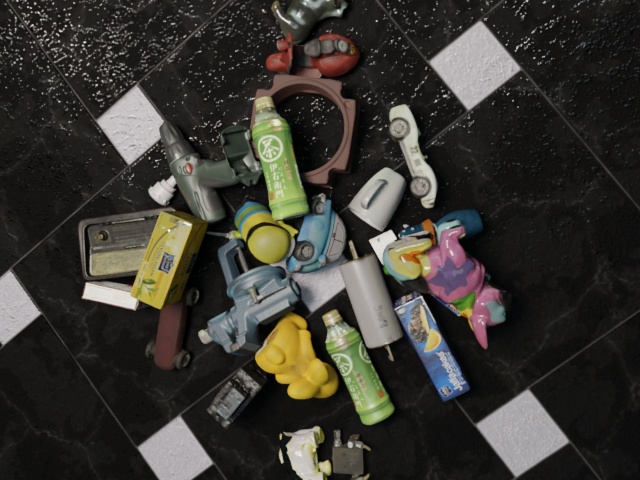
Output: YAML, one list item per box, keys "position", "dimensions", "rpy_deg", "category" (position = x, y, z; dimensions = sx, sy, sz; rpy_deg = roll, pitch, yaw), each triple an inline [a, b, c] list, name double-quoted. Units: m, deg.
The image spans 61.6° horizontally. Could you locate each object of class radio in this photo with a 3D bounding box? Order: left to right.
- position: [-0.373, 0.005, 1.104]
  dimensions: [0.230, 0.073, 0.131]
  rpy_deg: [-7, 92, 8]
  category: "radio"

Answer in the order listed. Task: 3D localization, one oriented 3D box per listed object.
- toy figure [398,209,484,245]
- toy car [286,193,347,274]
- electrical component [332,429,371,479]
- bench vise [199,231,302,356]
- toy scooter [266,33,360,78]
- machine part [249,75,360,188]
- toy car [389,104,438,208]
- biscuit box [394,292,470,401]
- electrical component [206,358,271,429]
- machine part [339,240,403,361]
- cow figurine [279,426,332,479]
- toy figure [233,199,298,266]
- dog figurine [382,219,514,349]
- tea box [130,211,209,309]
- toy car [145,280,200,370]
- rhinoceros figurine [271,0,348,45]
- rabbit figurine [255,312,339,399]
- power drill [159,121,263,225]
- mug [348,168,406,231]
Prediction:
- position: [0.226, -0.016, 1.011]
  dimensions: [0.155, 0.064, 0.057]
  rpy_deg: [-16, 96, 9]
  category: "toy figure"
- position: [-0.002, -0.003, 1.039]
  dimensions: [0.103, 0.109, 0.161]
  rpy_deg: [21, 82, -17]
  category: "toy car"
- position: [0.061, 0.429, 1.054]
  dimensions: [0.078, 0.045, 0.102]
  rpy_deg: [4, 92, 8]
  category: "electrical component"
- position: [-0.154, 0.096, 1.052]
  dimensions: [0.224, 0.128, 0.241]
  rpy_deg: [-35, 62, 21]
  category: "bench vise"
- position: [-0.019, -0.350, 1.011]
  dimensions: [0.184, 0.135, 0.075]
  rpy_deg: [-4, 89, 8]
  category: "toy scooter"
- position: [-0.031, -0.209, 1.040]
  dimensions: [0.201, 0.087, 0.201]
  rpy_deg: [9, 91, 10]
  category: "machine part"
- position: [0.177, -0.155, 1.011]
  dimensions: [0.056, 0.073, 0.201]
  rpy_deg: [-21, 87, 10]
  category: "toy car"
- position: [0.211, 0.197, 1.009]
  dimensions: [0.059, 0.063, 0.202]
  rpy_deg: [-28, 92, 11]
  category: "biscuit box"
- position: [-0.155, 0.297, 1.044]
  dimensions: [0.058, 0.134, 0.115]
  rpy_deg: [38, 98, 7]
  category: "electrical component"
- position: [0.097, 0.115, 1.026]
  dimensions: [0.079, 0.079, 0.243]
  rpy_deg: [-19, 87, 9]
  category: "machine part"
- position: [-0.028, 0.458, 1.058]
  dimensions: [0.098, 0.068, 0.167]
  rpy_deg: [-13, 86, 15]
  category: "cow figurine"
- position: [-0.115, -0.017, 1.018]
  dimensions: [0.180, 0.089, 0.082]
  rpy_deg: [49, 123, 45]
  category: "toy figure"
- position: [0.225, 0.085, 0.935]
  dimensions: [0.192, 0.108, 0.219]
  rpy_deg: [-20, 94, 6]
  category: "dog figurine"
- position: [-0.280, 0.034, 1.006]
  dimensions: [0.068, 0.098, 0.169]
  rpy_deg: [21, 97, 6]
  category: "tea box"
- position: [-0.301, 0.169, 1.107]
  dimensions: [0.089, 0.053, 0.202]
  rpy_deg: [13, 97, 19]
  category: "toy car"
- position: [-0.005, -0.464, 1.038]
  dimensions: [0.190, 0.073, 0.112]
  rpy_deg: [-44, 83, 8]
  category: "rhinoceros figurine"
- position: [-0.028, 0.237, 1.027]
  dimensions: [0.173, 0.162, 0.122]
  rpy_deg: [43, 85, -11]
  category: "rabbit figurine"
- position: [-0.218, -0.151, 1.040]
  dimensions: [0.207, 0.086, 0.232]
  rpy_deg: [-17, 95, 36]
  category: "power drill"
- position: [0.111, -0.086, 1.012]
  dimensions: [0.081, 0.109, 0.107]
  rpy_deg: [33, 86, 27]
  category: "mug"
